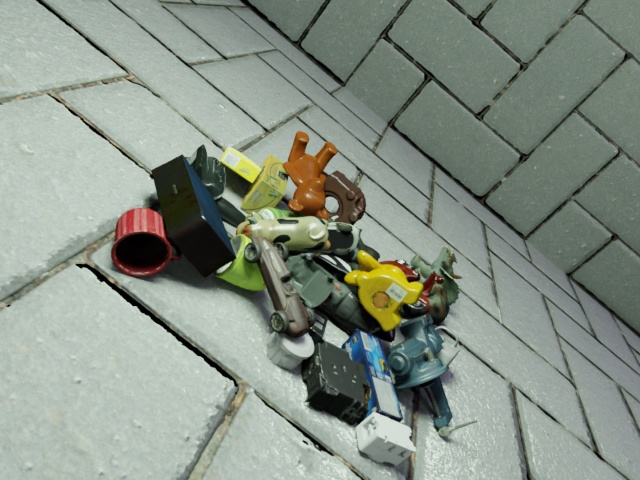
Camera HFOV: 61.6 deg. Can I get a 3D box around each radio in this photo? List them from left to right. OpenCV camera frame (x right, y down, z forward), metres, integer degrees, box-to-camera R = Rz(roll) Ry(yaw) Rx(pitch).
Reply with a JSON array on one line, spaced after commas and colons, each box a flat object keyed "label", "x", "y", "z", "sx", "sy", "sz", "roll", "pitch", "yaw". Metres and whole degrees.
[{"label": "radio", "x": -0.233, "y": -0.047, "z": 0.988, "sx": 0.131, "sy": 0.073, "sz": 0.230, "roll": 61, "pitch": -1, "yaw": -43}]

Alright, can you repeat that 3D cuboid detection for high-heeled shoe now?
[{"label": "high-heeled shoe", "x": 0.074, "y": 0.122, "z": 1.205, "sx": 0.145, "sy": 0.086, "sz": 0.249, "roll": 30, "pitch": 14, "yaw": -41}]

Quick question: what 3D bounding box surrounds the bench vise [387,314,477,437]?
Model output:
[{"label": "bench vise", "x": 0.228, "y": 0.287, "z": 1.137, "sx": 0.223, "sy": 0.129, "sz": 0.240, "roll": 1, "pitch": 66, "yaw": -67}]

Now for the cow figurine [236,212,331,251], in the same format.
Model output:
[{"label": "cow figurine", "x": -0.080, "y": -0.011, "z": 1.120, "sx": 0.127, "sy": 0.195, "sz": 0.085, "roll": 47, "pitch": 43, "yaw": -82}]

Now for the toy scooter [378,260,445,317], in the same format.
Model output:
[{"label": "toy scooter", "x": 0.216, "y": 0.100, "z": 1.287, "sx": 0.135, "sy": 0.075, "sz": 0.184, "roll": -29, "pitch": 47, "yaw": -22}]

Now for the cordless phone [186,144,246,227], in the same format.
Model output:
[{"label": "cordless phone", "x": -0.226, "y": -0.109, "z": 1.198, "sx": 0.184, "sy": 0.089, "sz": 0.147, "roll": 41, "pitch": 20, "yaw": -29}]

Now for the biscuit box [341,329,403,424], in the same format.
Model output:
[{"label": "biscuit box", "x": 0.096, "y": 0.268, "z": 1.034, "sx": 0.059, "sy": 0.063, "sz": 0.203, "roll": 27, "pitch": 28, "yaw": -26}]

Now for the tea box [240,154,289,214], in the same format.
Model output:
[{"label": "tea box", "x": -0.132, "y": -0.131, "z": 1.320, "sx": 0.068, "sy": 0.098, "sz": 0.170, "roll": 34, "pitch": 24, "yaw": -15}]

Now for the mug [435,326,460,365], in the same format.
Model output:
[{"label": "mug", "x": 0.270, "y": 0.249, "z": 1.271, "sx": 0.107, "sy": 0.109, "sz": 0.081, "roll": 36, "pitch": 27, "yaw": 20}]

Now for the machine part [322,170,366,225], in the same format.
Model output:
[{"label": "machine part", "x": 0.027, "y": -0.090, "z": 1.398, "sx": 0.179, "sy": 0.179, "sz": 0.056, "roll": 44, "pitch": 28, "yaw": 7}]

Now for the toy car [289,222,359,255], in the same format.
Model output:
[{"label": "toy car", "x": -0.003, "y": -0.004, "z": 1.240, "sx": 0.202, "sy": 0.073, "sz": 0.056, "roll": 1, "pitch": 16, "yaw": -26}]

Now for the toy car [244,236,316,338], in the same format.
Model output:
[{"label": "toy car", "x": -0.070, "y": 0.078, "z": 0.963, "sx": 0.089, "sy": 0.053, "sz": 0.202, "roll": 2, "pitch": 59, "yaw": -49}]

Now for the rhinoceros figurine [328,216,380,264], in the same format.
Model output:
[{"label": "rhinoceros figurine", "x": 0.072, "y": 0.017, "z": 1.351, "sx": 0.190, "sy": 0.112, "sz": 0.073, "roll": 37, "pitch": 26, "yaw": -27}]

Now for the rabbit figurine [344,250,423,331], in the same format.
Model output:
[{"label": "rabbit figurine", "x": 0.134, "y": 0.100, "z": 1.161, "sx": 0.162, "sy": 0.121, "sz": 0.173, "roll": 29, "pitch": 20, "yaw": 11}]

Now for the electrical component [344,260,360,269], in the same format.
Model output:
[{"label": "electrical component", "x": 0.094, "y": 0.083, "z": 1.306, "sx": 0.094, "sy": 0.021, "sz": 0.063, "roll": 26, "pitch": -28, "yaw": 46}]

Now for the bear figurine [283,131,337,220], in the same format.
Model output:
[{"label": "bear figurine", "x": -0.022, "y": -0.146, "z": 1.273, "sx": 0.120, "sy": 0.132, "sz": 0.196, "roll": 18, "pitch": 34, "yaw": -23}]

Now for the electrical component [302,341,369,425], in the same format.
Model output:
[{"label": "electrical component", "x": 0.027, "y": 0.249, "z": 0.974, "sx": 0.115, "sy": 0.058, "sz": 0.134, "roll": 31, "pitch": 27, "yaw": -24}]

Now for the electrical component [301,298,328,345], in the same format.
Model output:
[{"label": "electrical component", "x": -0.014, "y": 0.176, "z": 1.048, "sx": 0.119, "sy": 0.047, "sz": 0.075, "roll": 38, "pitch": 25, "yaw": -3}]

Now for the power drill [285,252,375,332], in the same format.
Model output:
[{"label": "power drill", "x": 0.014, "y": 0.103, "z": 1.101, "sx": 0.232, "sy": 0.086, "sz": 0.207, "roll": 41, "pitch": 6, "yaw": 19}]

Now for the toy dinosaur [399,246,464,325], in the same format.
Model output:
[{"label": "toy dinosaur", "x": 0.296, "y": 0.155, "z": 1.449, "sx": 0.192, "sy": 0.131, "sz": 0.405, "roll": 37, "pitch": 32, "yaw": -6}]
